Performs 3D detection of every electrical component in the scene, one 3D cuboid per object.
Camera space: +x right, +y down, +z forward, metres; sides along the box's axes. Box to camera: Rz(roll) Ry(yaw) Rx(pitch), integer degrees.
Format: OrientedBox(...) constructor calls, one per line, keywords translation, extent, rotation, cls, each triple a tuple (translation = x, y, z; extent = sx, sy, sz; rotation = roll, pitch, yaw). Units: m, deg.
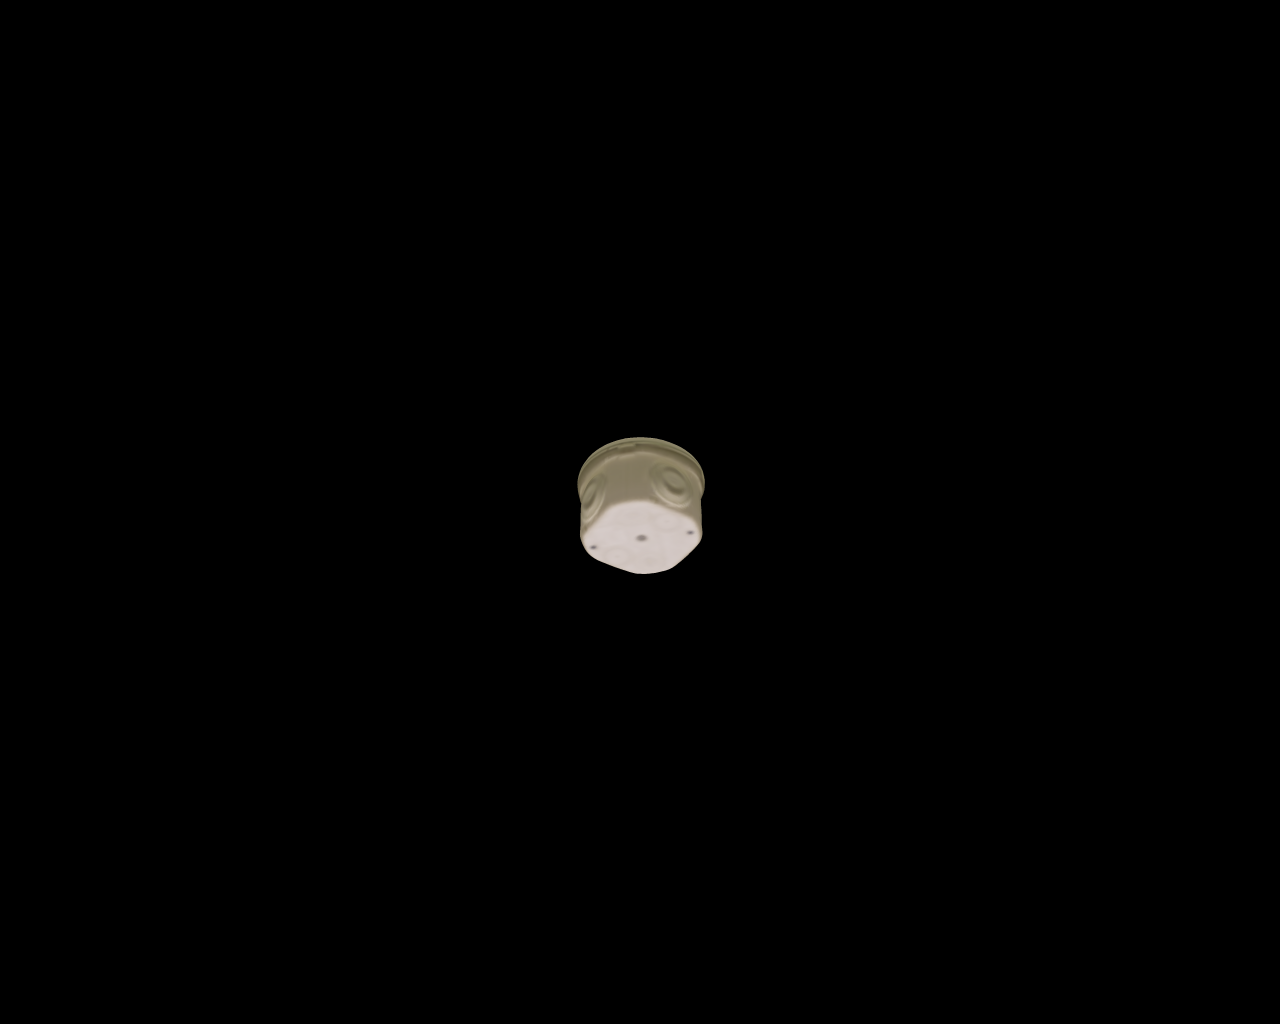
OrientedBox(translation=(0.001, -0.003, 0.650), extent=(0.080, 0.051, 0.080), rotation=(0, -41, 0), cls="electrical component")
